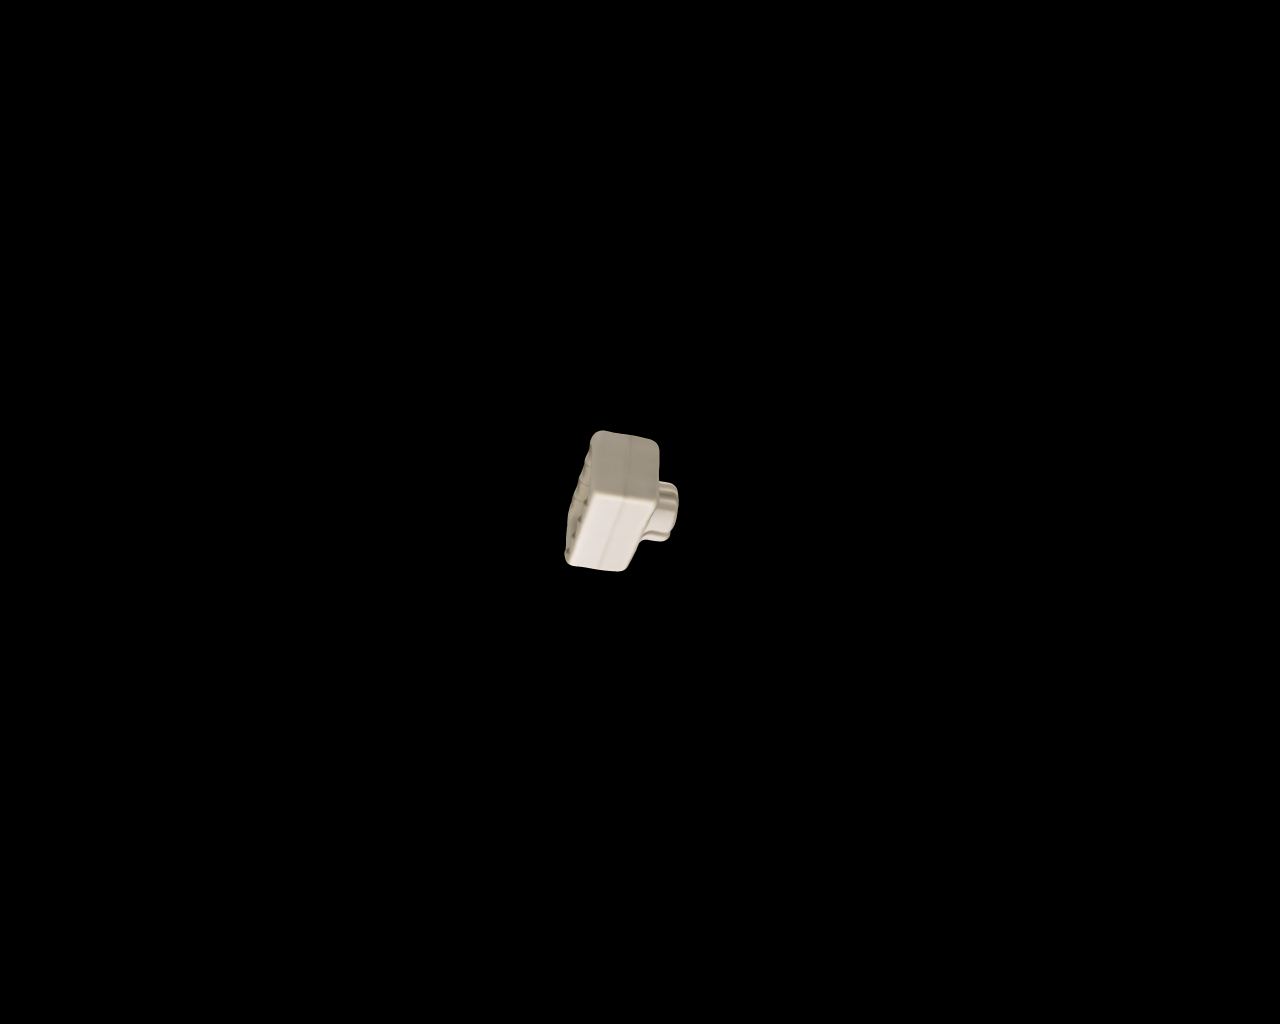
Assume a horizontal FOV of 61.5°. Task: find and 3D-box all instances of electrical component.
[{"bbox_3d":[0.001,-0.003,0.650,0.076,0.047,0.083,8,-35,-11],"label":"electrical component"}]
